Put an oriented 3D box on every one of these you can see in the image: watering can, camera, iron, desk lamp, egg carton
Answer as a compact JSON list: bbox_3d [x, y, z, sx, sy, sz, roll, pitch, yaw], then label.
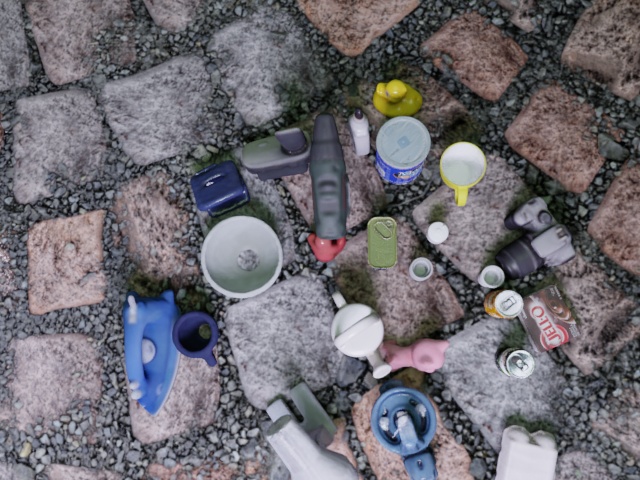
[{"bbox_3d":[0.076,0.175,1.079,0.172,0.194,0.101,36,87,8],"label":"watering can"},{"bbox_3d":[0.409,0.005,1.124,0.137,0.101,0.143,-33,82,0],"label":"camera"},{"bbox_3d":[-0.348,0.227,1.131,0.118,0.141,0.258,-3,83,4],"label":"iron"},{"bbox_3d":[-0.025,0.384,1.051,0.118,0.213,0.203,-37,81,-1],"label":"desk lamp"},{"bbox_3d":[0.389,0.432,1.087,0.107,0.069,0.150,11,84,6],"label":"egg carton"}]

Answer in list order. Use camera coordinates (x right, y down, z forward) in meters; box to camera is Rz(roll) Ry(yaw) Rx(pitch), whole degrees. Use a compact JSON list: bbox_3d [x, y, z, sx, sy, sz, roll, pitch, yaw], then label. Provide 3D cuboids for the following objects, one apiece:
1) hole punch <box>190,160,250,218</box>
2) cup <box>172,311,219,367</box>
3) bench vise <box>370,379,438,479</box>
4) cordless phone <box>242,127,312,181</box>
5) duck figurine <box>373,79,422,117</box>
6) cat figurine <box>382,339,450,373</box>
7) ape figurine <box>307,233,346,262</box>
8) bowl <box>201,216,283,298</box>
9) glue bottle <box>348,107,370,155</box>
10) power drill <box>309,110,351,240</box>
[{"bbox_3d":[-0.213,-0.110,1.189,0.108,0.091,0.101,-25,82,1],"label":"hole punch"},{"bbox_3d":[-0.232,0.199,1.149,0.091,0.095,0.117,-33,81,0],"label":"cup"},{"bbox_3d":[0.175,0.359,1.036,0.121,0.220,0.207,-38,81,-1],"label":"bench vise"},{"bbox_3d":[-0.091,-0.189,1.142,0.147,0.185,0.094,-15,82,2],"label":"cordless phone"},{"bbox_3d":[0.162,-0.301,1.188,0.104,0.086,0.077,13,84,6],"label":"duck figurine"},{"bbox_3d":[0.185,0.224,1.104,0.127,0.118,0.067,-6,82,4],"label":"cat figurine"},{"bbox_3d":[0.011,0.004,1.158,0.077,0.092,0.076,20,85,7],"label":"ape figurine"},{"bbox_3d":[-0.154,0.037,1.174,0.167,0.075,0.167,-1,83,4],"label":"bowl"},{"bbox_3d":[0.078,-0.227,1.141,0.037,0.173,0.078,-14,82,3],"label":"glue bottle"},{"bbox_3d":[0.018,-0.109,1.113,0.075,0.208,0.230,-4,82,4],"label":"power drill"}]
